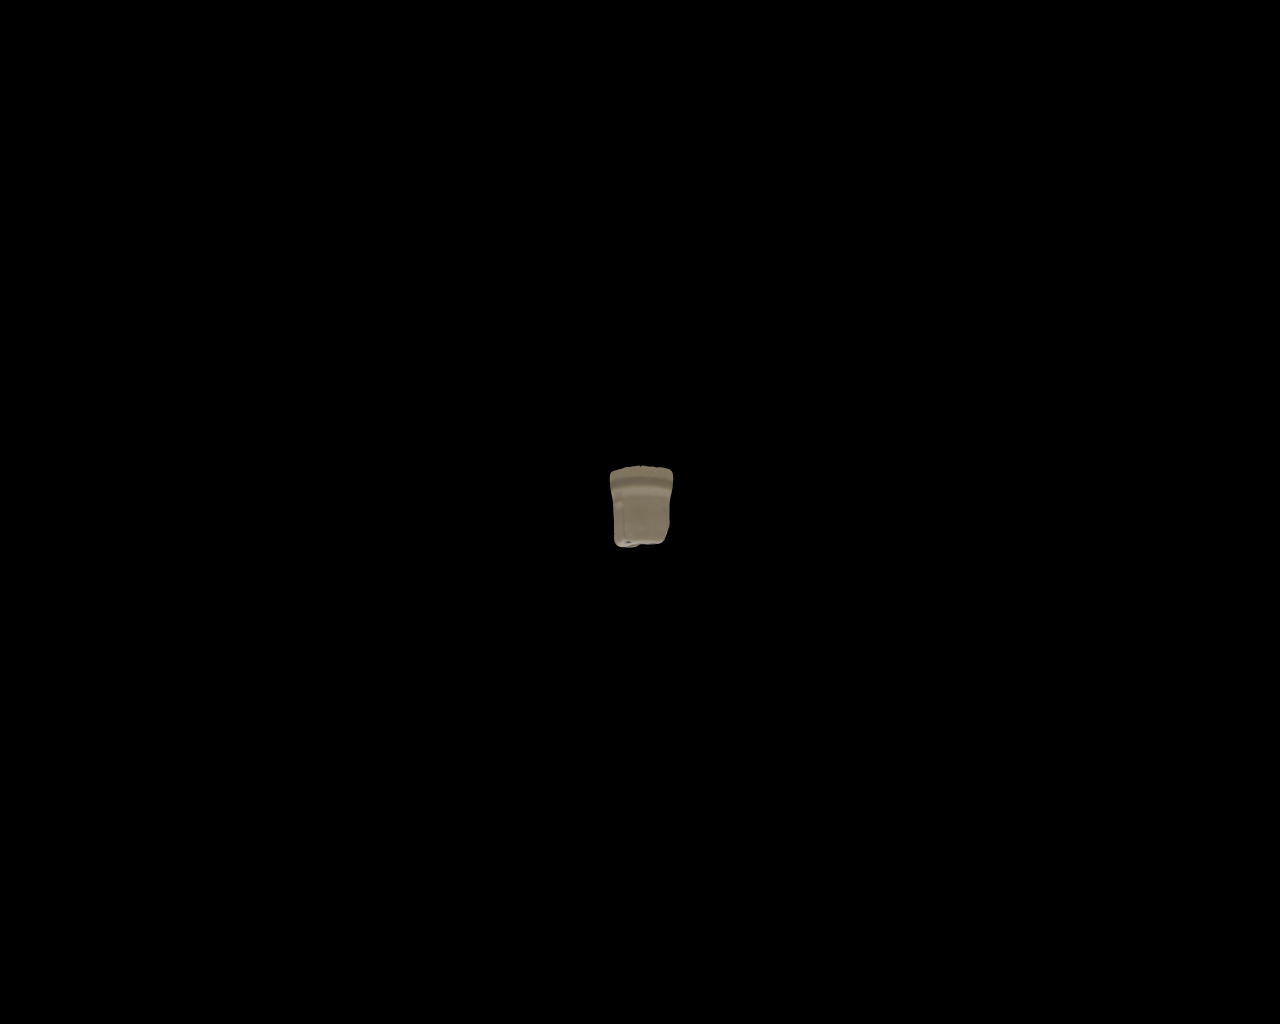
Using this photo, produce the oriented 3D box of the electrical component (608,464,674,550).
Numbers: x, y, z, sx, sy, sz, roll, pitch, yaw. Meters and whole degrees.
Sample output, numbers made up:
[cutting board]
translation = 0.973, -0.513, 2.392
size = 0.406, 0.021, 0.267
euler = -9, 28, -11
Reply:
[electrical component]
translation = 0.001, -0.003, 0.650
size = 0.040, 0.046, 0.040
euler = 0, -11, 0
